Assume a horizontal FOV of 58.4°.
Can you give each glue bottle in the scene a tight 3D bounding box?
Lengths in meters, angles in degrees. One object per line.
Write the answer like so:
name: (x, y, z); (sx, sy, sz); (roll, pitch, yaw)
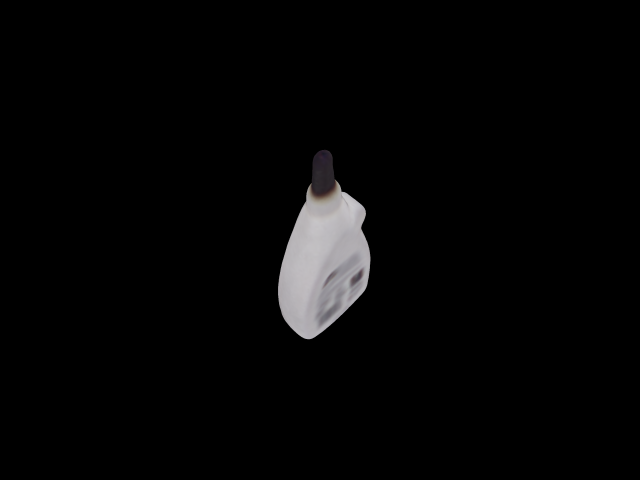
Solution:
glue bottle: (0.004, 0.001, 0.400); (0.078, 0.173, 0.037); (-39, 62, -24)
